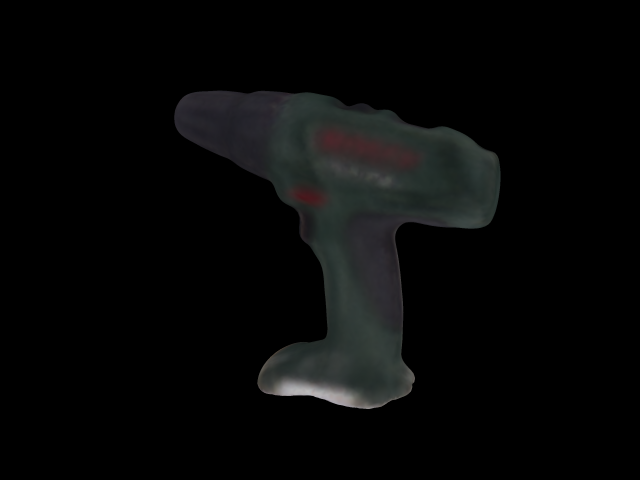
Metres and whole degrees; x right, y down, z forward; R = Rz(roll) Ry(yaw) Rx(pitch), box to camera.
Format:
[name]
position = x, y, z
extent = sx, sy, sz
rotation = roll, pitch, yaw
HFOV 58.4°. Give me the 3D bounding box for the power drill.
[power drill]
position = 0.004, 0.001, 0.400
extent = 0.229, 0.208, 0.076
rotation = 3, 11, 16
